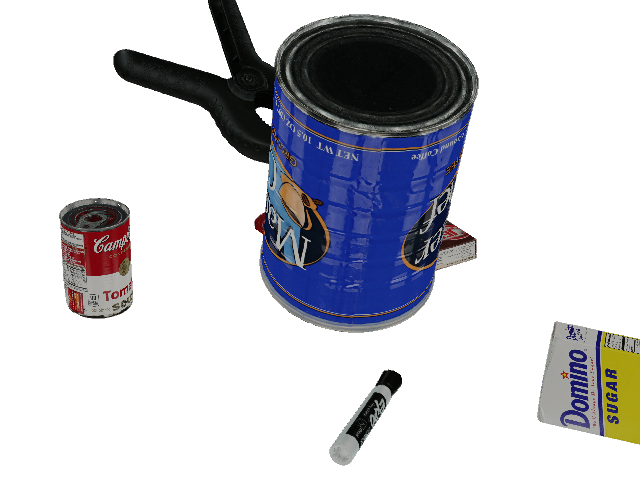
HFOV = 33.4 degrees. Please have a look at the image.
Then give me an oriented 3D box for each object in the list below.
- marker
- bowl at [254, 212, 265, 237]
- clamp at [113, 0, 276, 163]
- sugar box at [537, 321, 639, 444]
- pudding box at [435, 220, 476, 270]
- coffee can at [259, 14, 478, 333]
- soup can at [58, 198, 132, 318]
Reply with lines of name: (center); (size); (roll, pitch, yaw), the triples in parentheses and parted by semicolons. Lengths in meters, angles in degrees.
marker: (0.038, 0.137, 0.849); (0.020, 0.020, 0.121); (0, 23, 25)
bowl: (0.012, 0.006, 1.111); (0.162, 0.055, 0.162); (0, 16, 0)
clamp: (-0.057, -0.122, 0.812); (0.171, 0.120, 0.039); (36, -26, -1)
sugar box: (0.295, 0.140, 0.985); (0.176, 0.093, 0.048); (9, 22, 12)
pudding box: (0.165, 0.010, 1.605); (0.113, 0.039, 0.090); (-18, 27, -20)
coffee can: (0.022, -0.034, 0.576); (0.102, 0.140, 0.103); (4, 43, -4)
soup can: (-0.222, 0.018, 1.062); (0.068, 0.102, 0.068); (2, 28, -1)
